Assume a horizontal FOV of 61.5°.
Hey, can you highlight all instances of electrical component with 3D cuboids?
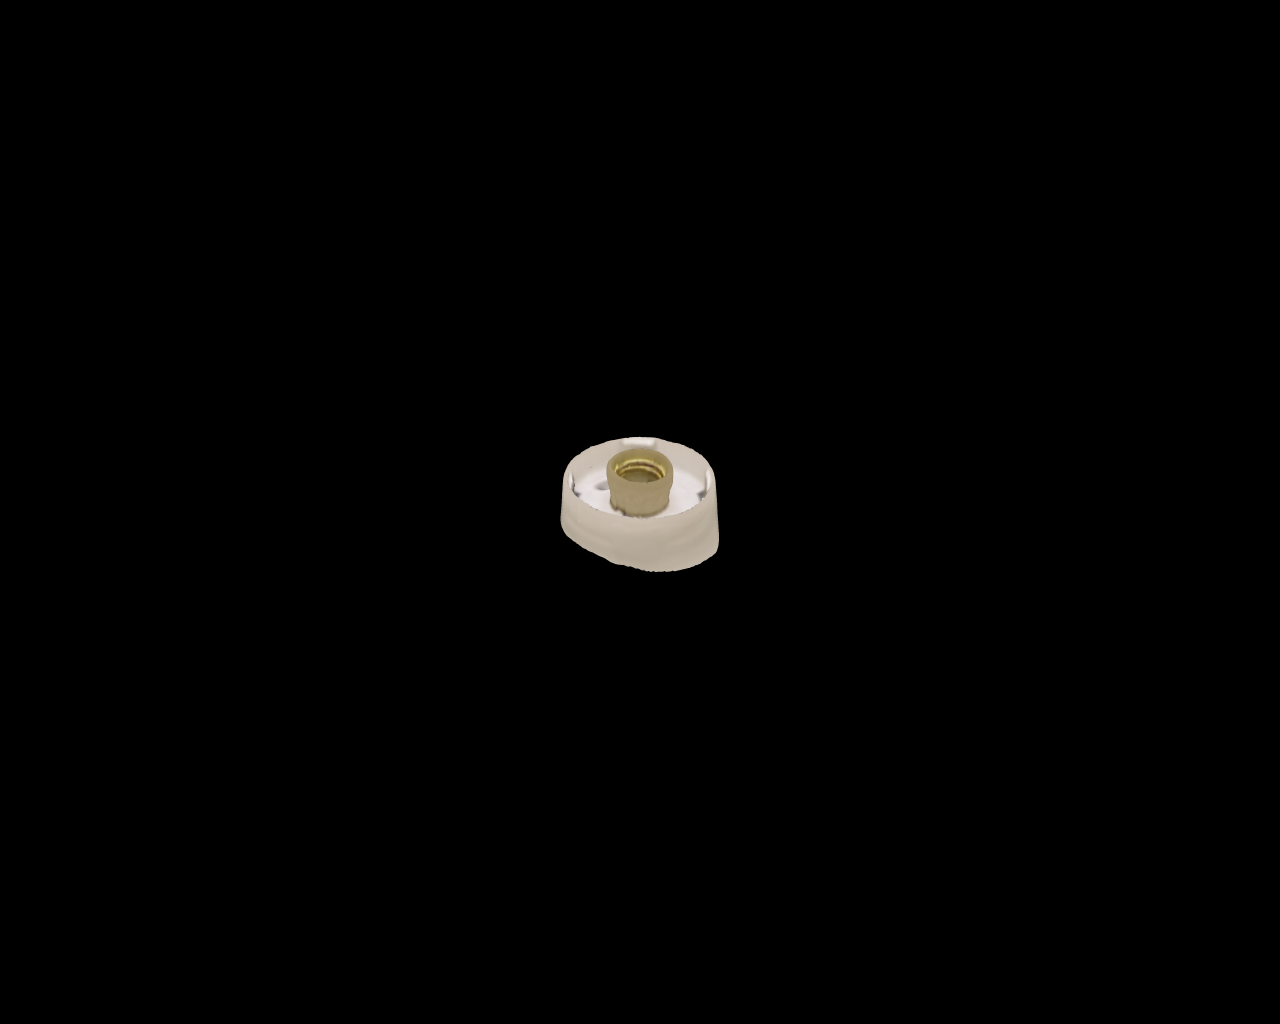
[{"bbox_3d":[0.001,-0.003,0.650,0.099,0.064,0.099,0,35,0],"label":"electrical component"}]
